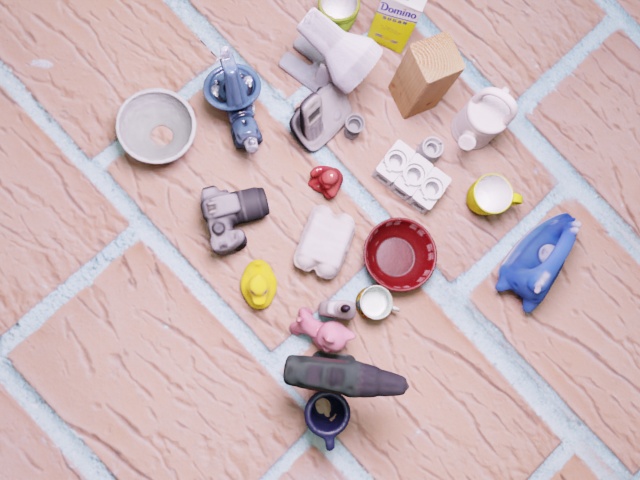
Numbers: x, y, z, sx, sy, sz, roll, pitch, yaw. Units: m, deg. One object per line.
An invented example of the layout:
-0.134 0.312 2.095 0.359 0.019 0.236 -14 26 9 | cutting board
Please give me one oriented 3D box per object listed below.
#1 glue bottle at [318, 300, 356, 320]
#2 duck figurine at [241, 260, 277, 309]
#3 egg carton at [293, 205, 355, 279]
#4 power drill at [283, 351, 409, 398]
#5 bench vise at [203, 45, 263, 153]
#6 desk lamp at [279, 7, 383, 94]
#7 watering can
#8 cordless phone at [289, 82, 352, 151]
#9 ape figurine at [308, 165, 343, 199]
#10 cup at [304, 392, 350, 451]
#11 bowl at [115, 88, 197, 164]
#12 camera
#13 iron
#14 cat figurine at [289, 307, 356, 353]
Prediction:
0.041 0.141 1.162 0.078 0.173 0.037 4 81 -5 | glue bottle
-0.128 0.091 1.195 0.077 0.086 0.104 -2 82 -6 | duck figurine
0.011 0.004 1.231 0.107 0.069 0.150 20 80 -3 | egg carton
0.041 0.264 1.126 0.229 0.208 0.076 7 81 -5 | power drill
-0.160 -0.294 1.181 0.121 0.219 0.207 -36 87 -10 | bench vise
0.018 -0.390 1.217 0.203 0.213 0.118 35 80 0 | desk lamp
0.361 -0.266 1.245 0.101 0.194 0.173 16 80 -3 | watering can
0.006 -0.279 1.214 0.094 0.185 0.148 41 80 1 | cordless phone
0.017 -0.131 1.240 0.076 0.092 0.078 -18 84 -8 | ape figurine
0.013 0.362 1.166 0.092 0.095 0.118 -6 82 -7 | cup
-0.344 -0.234 1.226 0.167 0.074 0.167 1 82 -6 | bowl
-0.174 -0.053 1.204 0.137 0.100 0.143 -15 83 -8 | camera
0.500 0.028 1.243 0.118 0.141 0.258 37 80 1 | iron
0.005 0.189 1.179 0.128 0.117 0.067 27 80 -1 | cat figurine
